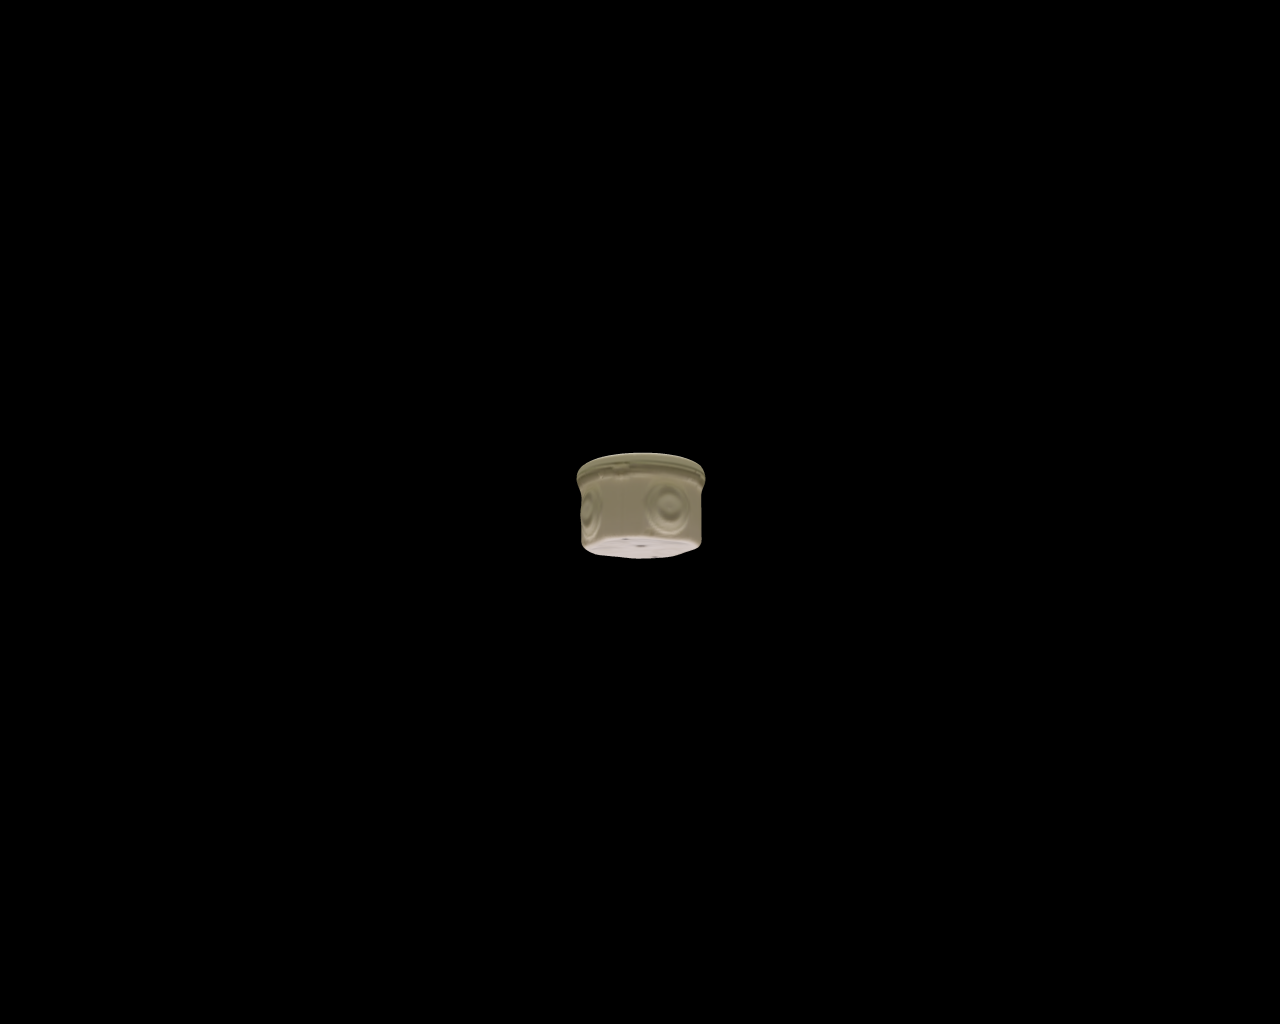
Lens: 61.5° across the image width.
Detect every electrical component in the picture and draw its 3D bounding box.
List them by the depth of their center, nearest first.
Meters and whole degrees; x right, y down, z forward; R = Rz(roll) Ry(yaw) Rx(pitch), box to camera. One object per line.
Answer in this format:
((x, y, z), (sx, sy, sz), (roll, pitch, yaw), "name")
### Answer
((0.001, -0.003, 0.650), (0.080, 0.051, 0.080), (0, -14, 0), "electrical component")
